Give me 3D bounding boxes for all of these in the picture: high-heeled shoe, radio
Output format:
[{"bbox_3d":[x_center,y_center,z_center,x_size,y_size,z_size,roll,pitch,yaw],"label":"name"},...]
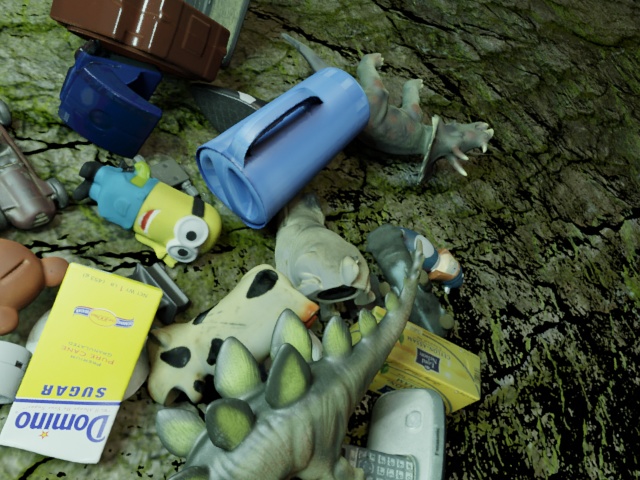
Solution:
[{"bbox_3d":[-0.078,-0.207,0.877,0.248,0.086,0.145,34,44,-11],"label":"high-heeled shoe"},{"bbox_3d":[-0.175,-0.402,0.853,0.131,0.229,0.073,16,48,-16],"label":"radio"}]

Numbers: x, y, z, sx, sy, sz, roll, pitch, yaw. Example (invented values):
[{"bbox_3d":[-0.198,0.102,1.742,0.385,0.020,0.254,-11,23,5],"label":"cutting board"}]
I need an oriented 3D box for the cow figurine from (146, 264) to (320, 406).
[{"bbox_3d":[-0.109,0.106,0.596,0.195,0.085,0.127,-42,74,-12],"label":"cow figurine"}]

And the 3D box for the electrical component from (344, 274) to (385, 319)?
[{"bbox_3d":[0.065,0.082,0.779,0.078,0.045,0.102,-5,62,-31],"label":"electrical component"}]

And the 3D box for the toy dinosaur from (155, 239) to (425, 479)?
[{"bbox_3d":[-0.027,0.180,0.527,0.471,0.105,0.198,-39,118,-30],"label":"toy dinosaur"}]

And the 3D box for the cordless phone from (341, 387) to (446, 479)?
[{"bbox_3d":[0.056,0.242,0.650,0.184,0.088,0.147,13,51,1],"label":"cordless phone"}]

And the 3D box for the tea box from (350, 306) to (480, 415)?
[{"bbox_3d":[0.117,0.167,0.716,0.169,0.098,0.068,25,48,-11],"label":"tea box"}]

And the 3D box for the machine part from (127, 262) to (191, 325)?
[{"bbox_3d":[-0.211,0.070,0.614,0.084,0.039,0.139,55,30,8],"label":"machine part"}]

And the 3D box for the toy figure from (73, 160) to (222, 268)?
[{"bbox_3d":[-0.211,-0.042,0.680,0.180,0.082,0.089,29,48,-7],"label":"toy figure"}]

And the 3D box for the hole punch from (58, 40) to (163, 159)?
[{"bbox_3d":[-0.275,-0.176,0.707,0.115,0.142,0.092,7,62,-38],"label":"hole punch"}]

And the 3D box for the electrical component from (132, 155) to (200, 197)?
[{"bbox_3d":[-0.215,-0.086,0.747,0.094,0.021,0.063,47,48,8],"label":"electrical component"}]

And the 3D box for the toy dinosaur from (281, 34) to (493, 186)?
[{"bbox_3d":[0.105,-0.218,0.958,0.405,0.131,0.192,15,51,-20],"label":"toy dinosaur"}]

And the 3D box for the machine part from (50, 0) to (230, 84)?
[{"bbox_3d":[-0.247,-0.295,0.752,0.202,0.087,0.201,26,10,25],"label":"machine part"}]

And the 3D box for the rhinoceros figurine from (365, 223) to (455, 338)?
[{"bbox_3d":[0.132,0.063,0.793,0.190,0.073,0.112,60,16,5],"label":"rhinoceros figurine"}]

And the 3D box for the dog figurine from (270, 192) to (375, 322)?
[{"bbox_3d":[-0.006,-0.002,0.718,0.121,0.172,0.190,11,60,-37],"label":"dog figurine"}]

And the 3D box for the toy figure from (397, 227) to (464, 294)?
[{"bbox_3d":[0.177,0.034,0.874,0.154,0.058,0.064,29,87,-12],"label":"toy figure"}]

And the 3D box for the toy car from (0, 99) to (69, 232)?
[{"bbox_3d":[-0.383,-0.098,0.637,0.089,0.053,0.202,-29,77,-37],"label":"toy car"}]

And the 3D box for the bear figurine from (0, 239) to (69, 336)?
[{"bbox_3d":[-0.371,0.011,0.545,0.195,0.132,0.120,46,47,-20],"label":"bear figurine"}]
